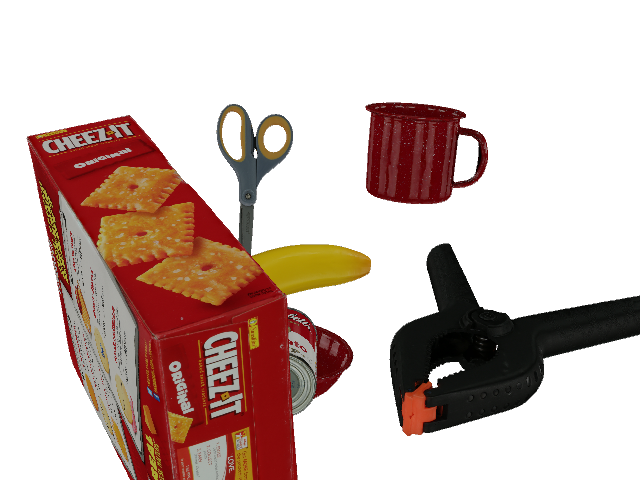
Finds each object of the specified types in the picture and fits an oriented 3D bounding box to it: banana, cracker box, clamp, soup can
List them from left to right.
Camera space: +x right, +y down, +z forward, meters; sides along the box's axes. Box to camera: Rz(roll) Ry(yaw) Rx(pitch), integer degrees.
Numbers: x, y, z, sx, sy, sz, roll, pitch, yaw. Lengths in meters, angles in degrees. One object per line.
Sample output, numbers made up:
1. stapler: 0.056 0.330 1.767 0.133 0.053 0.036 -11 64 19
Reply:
1. cracker box: -0.086 0.049 0.575 0.072 0.164 0.214 -16 35 -21
2. banana: -0.047 0.045 0.807 0.197 0.069 0.037 -36 -5 -32
3. soup can: -0.037 0.114 1.008 0.068 0.068 0.102 0 21 0
4. clamp: 0.098 0.059 0.684 0.165 0.036 0.209 19 30 35

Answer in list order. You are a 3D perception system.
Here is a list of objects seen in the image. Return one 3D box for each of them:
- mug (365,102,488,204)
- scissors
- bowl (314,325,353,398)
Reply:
1. mug: 0.097 -0.080 0.990 0.117 0.081 0.093 7 15 13
2. scissors: -0.065 -0.059 1.202 0.096 0.202 0.016 -12 -8 -13
3. bowl: -0.041 0.161 1.362 0.162 0.055 0.162 5 21 -2
